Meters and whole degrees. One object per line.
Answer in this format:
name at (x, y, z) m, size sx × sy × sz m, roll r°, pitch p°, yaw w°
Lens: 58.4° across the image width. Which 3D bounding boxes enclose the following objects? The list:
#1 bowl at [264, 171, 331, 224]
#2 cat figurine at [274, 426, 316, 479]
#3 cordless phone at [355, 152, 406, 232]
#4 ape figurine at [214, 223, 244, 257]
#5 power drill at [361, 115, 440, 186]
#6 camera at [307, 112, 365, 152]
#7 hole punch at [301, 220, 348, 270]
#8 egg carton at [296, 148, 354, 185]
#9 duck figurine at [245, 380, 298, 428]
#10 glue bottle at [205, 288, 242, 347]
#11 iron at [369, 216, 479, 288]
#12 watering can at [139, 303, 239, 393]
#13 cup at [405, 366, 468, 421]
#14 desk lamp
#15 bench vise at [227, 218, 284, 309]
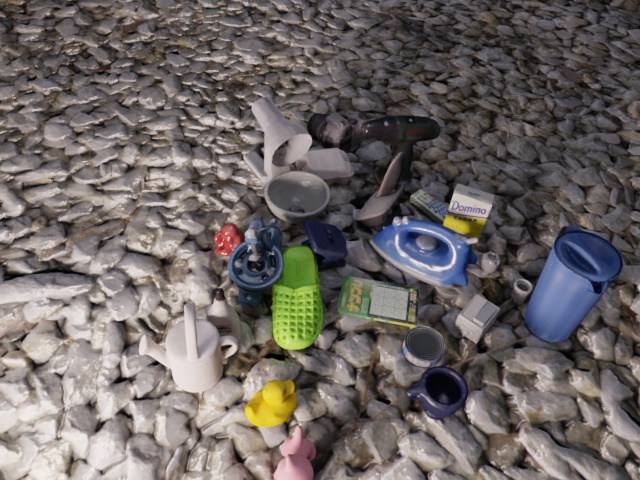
bowl at (-0.058, -0.096, 1.449) m, size 0.167 × 0.075 × 0.167 m, roll 3°, pitch 47°, yaw -3°
cat figurine at (-0.042, 0.382, 0.976) m, size 0.067 × 0.118 × 0.128 m, roll 6°, pitch 47°, yaw 1°
cordless phone at (0.158, -0.122, 1.417) m, size 0.094 × 0.185 × 0.148 m, roll 22°, pitch 49°, yaw 15°
ape figurine at (-0.209, -0.003, 1.337) m, size 0.076 × 0.092 × 0.077 m, roll -19°, pitch 52°, yaw -21°
power drill at (0.202, -0.241, 1.516) m, size 0.230 × 0.208 × 0.075 m, roll -16°, pitch 50°, yaw -19°
camera at (0.042, -0.327, 1.655) m, size 0.136 × 0.101 × 0.143 m, roll 36°, pitch 54°, yaw 26°
hole punch at (0.012, 0.005, 1.350) m, size 0.101 × 0.091 × 0.108 m, roll -10°, pitch 49°, yaw -14°
egg carton at (0.013, -0.195, 1.551) m, size 0.150 × 0.069 × 0.107 m, roll -9°, pitch 48°, yaw -13°
duck figurine at (-0.090, 0.297, 1.072) m, size 0.105 × 0.086 × 0.077 m, roll -21°, pitch 52°, yaw -22°
glue bottle at (-0.196, 0.152, 1.138) m, size 0.078 × 0.173 × 0.037 m, roll -8°, pitch 48°, yaw -12°
iron at (0.241, 0.005, 1.337) m, size 0.257 × 0.141 × 0.119 m, roll 21°, pitch 49°, yaw 14°
watering can at (-0.245, 0.199, 1.075) m, size 0.173 × 0.194 × 0.100 m, roll -21°, pitch 52°, yaw -23°
cup at (0.214, 0.303, 1.089) m, size 0.118 × 0.095 × 0.091 m, roll -4°, pitch 48°, yaw -9°
desk lamp at (-0.119, -0.250, 1.491) m, size 0.118 × 0.214 × 0.202 m, roll -25°, pitch 54°, yaw -25°
bench vise at (-0.138, 0.013, 1.241) m, size 0.121 × 0.220 × 0.207 m, roll 0°, pitch 47°, yaw -5°
